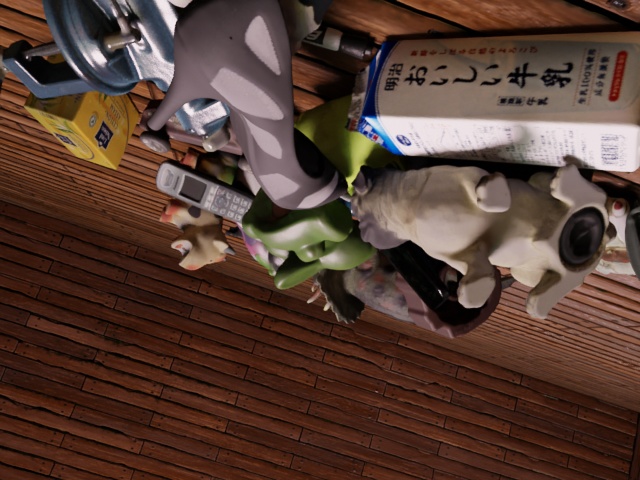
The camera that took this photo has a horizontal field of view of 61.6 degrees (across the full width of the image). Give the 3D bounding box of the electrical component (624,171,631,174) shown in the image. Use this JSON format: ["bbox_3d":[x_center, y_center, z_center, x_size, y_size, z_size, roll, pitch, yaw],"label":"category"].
[{"bbox_3d":[0.297,-0.073,0.435,0.102,0.045,0.078,20,168,-12],"label":"electrical component"}]

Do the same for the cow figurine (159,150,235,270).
[{"bbox_3d":[-0.198,-0.042,0.906,0.127,0.195,0.085,19,156,-21],"label":"cow figurine"}]

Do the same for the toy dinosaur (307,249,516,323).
[{"bbox_3d":[0.155,0.083,0.964,0.405,0.192,0.131,14,169,22],"label":"toy dinosaur"}]

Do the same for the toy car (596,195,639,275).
[{"bbox_3d":[0.347,-0.003,0.638,0.074,0.056,0.201,6,163,44],"label":"toy car"}]

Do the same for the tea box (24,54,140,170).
[{"bbox_3d":[-0.312,-0.173,0.725,0.068,0.098,0.169,18,169,0],"label":"tea box"}]

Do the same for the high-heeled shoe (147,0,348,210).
[{"bbox_3d":[-0.017,-0.103,0.425,0.145,0.086,0.248,-35,152,29],"label":"high-heeled shoe"}]

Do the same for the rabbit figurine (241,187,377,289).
[{"bbox_3d":[-0.001,-0.002,0.666,0.159,0.121,0.170,-35,137,21],"label":"rabbit figurine"}]

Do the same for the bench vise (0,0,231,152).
[{"bbox_3d":[-0.184,-0.164,0.489,0.241,0.129,0.223,-5,153,17],"label":"bench vise"}]

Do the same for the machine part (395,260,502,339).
[{"bbox_3d":[0.204,0.062,0.844,0.179,0.179,0.056,24,170,-24],"label":"machine part"}]

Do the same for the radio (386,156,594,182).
[{"bbox_3d":[0.159,-0.064,0.596,0.131,0.073,0.230,27,164,-34],"label":"radio"}]

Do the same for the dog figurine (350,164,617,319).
[{"bbox_3d":[0.135,-0.024,0.483,0.172,0.121,0.191,11,-168,-25],"label":"dog figurine"}]

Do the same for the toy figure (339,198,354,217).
[{"bbox_3d":[0.094,-0.043,0.815,0.155,0.058,0.064,20,162,14],"label":"toy figure"}]

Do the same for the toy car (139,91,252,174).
[{"bbox_3d":[-0.130,-0.138,0.646,0.202,0.089,0.053,16,167,14],"label":"toy car"}]

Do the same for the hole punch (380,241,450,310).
[{"bbox_3d":[0.129,0.006,0.625,0.116,0.092,0.142,48,176,13],"label":"hole punch"}]

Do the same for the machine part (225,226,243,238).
[{"bbox_3d":[-0.097,-0.035,0.956,0.139,0.039,0.084,-24,-174,-22],"label":"machine part"}]

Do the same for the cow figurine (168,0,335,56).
[{"bbox_3d":[-0.063,-0.196,0.349,0.167,0.068,0.098,21,162,-28],"label":"cow figurine"}]

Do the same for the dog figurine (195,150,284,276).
[{"bbox_3d":[-0.120,-0.046,0.840,0.219,0.191,0.109,9,-170,-20],"label":"dog figurine"}]

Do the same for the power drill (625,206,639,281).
[{"bbox_3d":[0.358,-0.002,0.449,0.207,0.086,0.232,0,169,-24],"label":"power drill"}]

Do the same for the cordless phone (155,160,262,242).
[{"bbox_3d":[-0.117,-0.091,0.720,0.184,0.089,0.146,20,123,-12],"label":"cordless phone"}]
